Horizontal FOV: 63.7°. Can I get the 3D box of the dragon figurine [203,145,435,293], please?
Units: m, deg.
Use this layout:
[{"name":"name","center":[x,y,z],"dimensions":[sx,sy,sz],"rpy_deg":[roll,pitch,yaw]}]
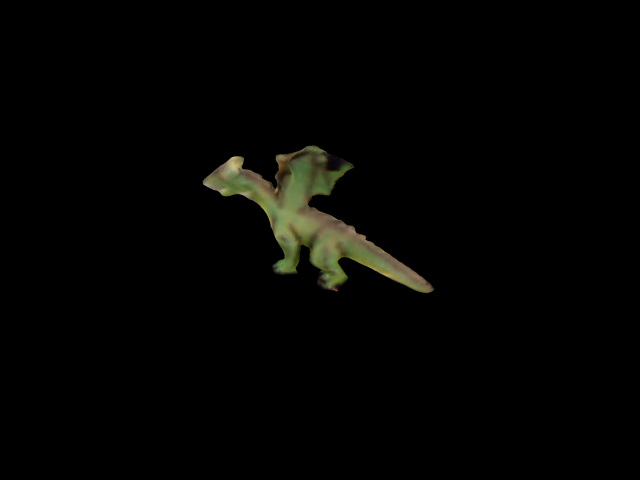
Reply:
[{"name":"dragon figurine","center":[0.003,-0.043,0.850],"dimensions":[0.411,0.125,0.237],"rpy_deg":[14,-41,12]}]
